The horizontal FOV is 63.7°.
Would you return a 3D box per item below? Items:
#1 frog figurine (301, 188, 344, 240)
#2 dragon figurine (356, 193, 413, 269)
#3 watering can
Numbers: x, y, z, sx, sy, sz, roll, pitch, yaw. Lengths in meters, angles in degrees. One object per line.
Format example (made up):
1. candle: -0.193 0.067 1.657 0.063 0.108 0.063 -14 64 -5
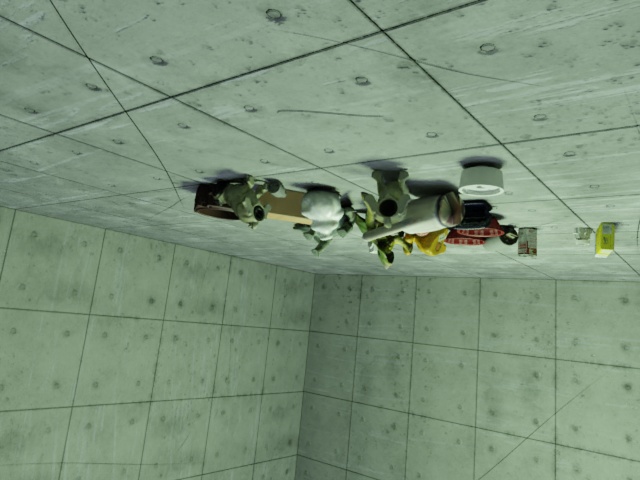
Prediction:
1. frog figurine: 0.005 -0.083 1.643 0.137 0.161 0.121 8 168 -13
2. dragon figurine: 0.184 -0.040 1.830 0.245 0.123 0.403 26 153 55
3. watering can: 0.290 -0.064 1.522 0.223 0.103 0.352 -11 -169 40
